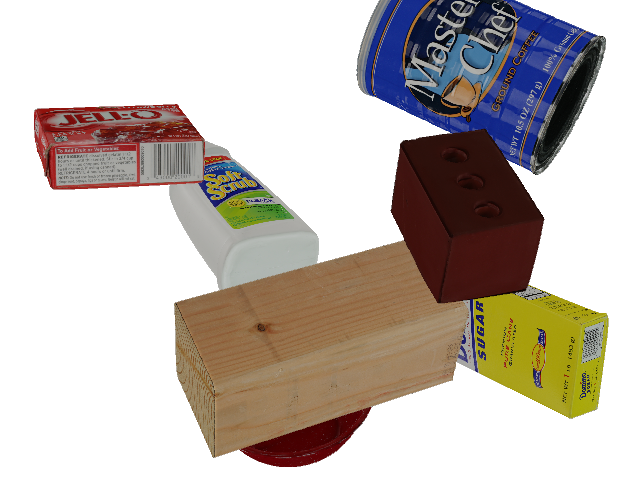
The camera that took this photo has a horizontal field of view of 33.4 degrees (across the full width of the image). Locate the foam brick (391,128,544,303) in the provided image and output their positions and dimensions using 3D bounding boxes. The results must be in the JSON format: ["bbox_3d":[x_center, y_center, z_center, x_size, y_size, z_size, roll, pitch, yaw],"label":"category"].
[{"bbox_3d":[0.076,-0.013,0.569,0.053,0.051,0.078,-9,46,-16],"label":"foam brick"}]

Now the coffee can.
[{"bbox_3d":[0.111,-0.121,0.743,0.140,0.103,0.102,28,9,18],"label":"coffee can"}]

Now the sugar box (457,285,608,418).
[{"bbox_3d":[0.181,0.088,0.993,0.048,0.093,0.176,-11,21,-39],"label":"sugar box"}]

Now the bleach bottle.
[{"bbox_3d":[-0.103,-0.038,1.038,0.102,0.068,0.251,-9,35,-30],"label":"bleach bottle"}]

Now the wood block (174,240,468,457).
[{"bbox_3d":[-0.001,0.079,0.831,0.205,0.090,0.091,-14,46,-19],"label":"wood block"}]

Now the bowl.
[{"bbox_3d":[-0.027,0.163,1.023,0.162,0.055,0.162,-4,37,3],"label":"bowl"}]

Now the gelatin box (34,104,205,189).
[{"bbox_3d":[-0.118,-0.056,0.620,0.089,0.030,0.073,-4,23,-19],"label":"gelatin box"}]
